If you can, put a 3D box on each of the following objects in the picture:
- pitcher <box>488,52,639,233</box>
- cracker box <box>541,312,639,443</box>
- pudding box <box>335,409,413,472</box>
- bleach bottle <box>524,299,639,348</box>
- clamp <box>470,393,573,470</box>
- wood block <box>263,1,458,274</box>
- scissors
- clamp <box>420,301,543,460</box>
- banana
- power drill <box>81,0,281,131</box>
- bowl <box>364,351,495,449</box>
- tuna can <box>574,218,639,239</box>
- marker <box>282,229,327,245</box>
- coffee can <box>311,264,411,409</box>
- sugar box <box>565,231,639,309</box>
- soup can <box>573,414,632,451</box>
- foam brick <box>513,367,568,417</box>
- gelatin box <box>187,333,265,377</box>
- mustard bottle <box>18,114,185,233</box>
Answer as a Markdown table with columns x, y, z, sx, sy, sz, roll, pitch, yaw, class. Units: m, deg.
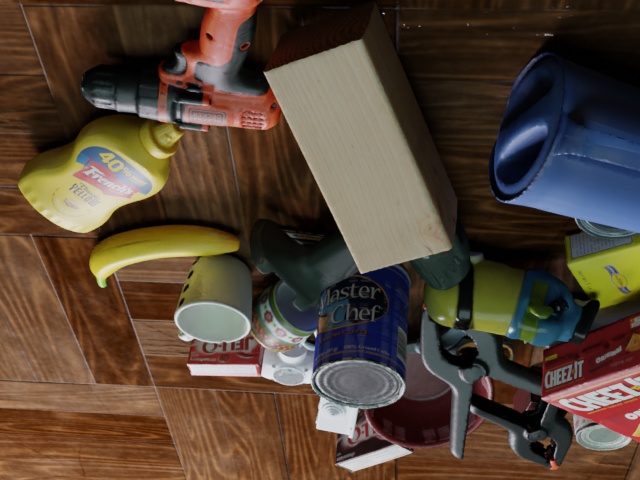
| x | y | z | sx | sy | sz | roll | pitch | yaw | class |
| --- | --- | --- | --- | --- | --- | --- | --- | --- | --- |
| 0.283 | -0.065 | 0.928 | 0.242 | 0.149 | 0.145 | 15 | 141 | -13 | pitcher |
| 0.376 | 0.164 | 1.167 | 0.213 | 0.072 | 0.164 | 24 | 147 | -23 | cracker box |
| 0.073 | 0.248 | 1.407 | 0.039 | 0.090 | 0.114 | 32 | 136 | -31 | pudding box |
| 0.358 | 0.103 | 1.203 | 0.251 | 0.068 | 0.102 | -4 | 142 | 17 | bleach bottle |
| 0.268 | 0.219 | 1.296 | 0.120 | 0.039 | 0.171 | -23 | 131 | 26 | clamp |
| 0.041 | -0.087 | 0.926 | 0.091 | 0.090 | 0.206 | -16 | 118 | 20 | wood block |
| 0.132 | 0.106 | 1.233 | 0.201 | 0.016 | 0.096 | 9 | 110 | -8 | scissors |
| 0.187 | 0.144 | 1.217 | 0.165 | 0.036 | 0.210 | -23 | 109 | 16 | clamp |
| -0.187 | 0.010 | 1.187 | 0.198 | 0.037 | 0.069 | -13 | 156 | 26 | banana |
| -0.119 | -0.172 | 0.923 | 0.184 | 0.057 | 0.188 | 5 | 145 | -4 | power drill |
| 0.131 | 0.180 | 1.316 | 0.162 | 0.055 | 0.162 | -1 | 121 | -2 | bowl |
| 0.292 | -0.039 | 1.051 | 0.086 | 0.033 | 0.086 | 5 | 143 | 3 | tuna can |
| -0.008 | 0.001 | 1.159 | 0.121 | 0.020 | 0.020 | 7 | 142 | -1 | marker |
| 0.046 | 0.100 | 1.179 | 0.103 | 0.140 | 0.103 | 4 | 142 | 3 | coffee can |
| 0.352 | 0.012 | 1.098 | 0.176 | 0.048 | 0.093 | -16 | 137 | 29 | sugar box |
| 0.339 | 0.193 | 1.286 | 0.068 | 0.102 | 0.068 | 4 | 142 | 3 | soup can |
| 0.280 | 0.205 | 1.351 | 0.051 | 0.053 | 0.078 | 9 | 143 | -3 | foam brick |
| -0.111 | 0.127 | 1.292 | 0.089 | 0.073 | 0.030 | 0 | 141 | 9 | gelatin box |
| -0.205 | -0.075 | 1.059 | 0.192 | 0.058 | 0.096 | -25 | 128 | 34 | mustard bottle |
